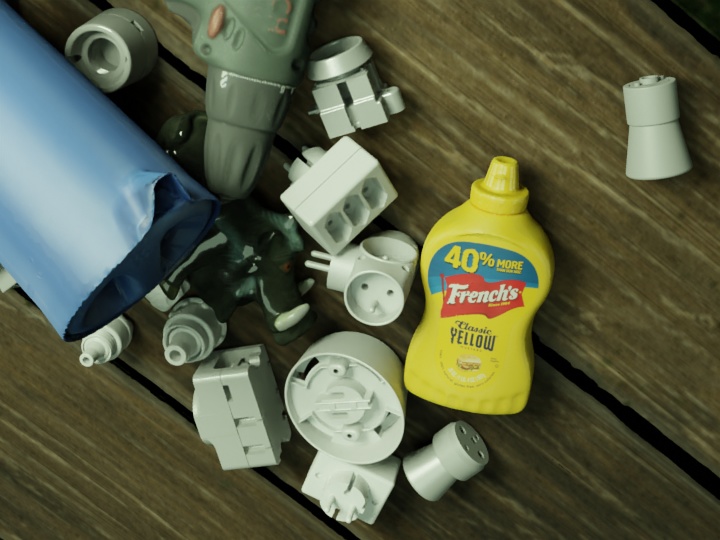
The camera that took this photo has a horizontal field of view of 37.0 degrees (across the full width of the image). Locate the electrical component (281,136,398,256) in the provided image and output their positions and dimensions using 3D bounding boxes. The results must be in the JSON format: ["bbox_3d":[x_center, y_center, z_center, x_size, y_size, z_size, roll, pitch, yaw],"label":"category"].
[{"bbox_3d":[-0.026,-0.063,0.773,0.066,0.077,0.047,-44,146,-5],"label":"electrical component"}]

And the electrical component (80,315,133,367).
[{"bbox_3d":[-0.208,0.058,0.867,0.035,0.061,0.035,4,114,10],"label":"electrical component"}]

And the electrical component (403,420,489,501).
[{"bbox_3d":[0.069,0.152,0.861,0.055,0.045,0.045,-40,101,24],"label":"electrical component"}]

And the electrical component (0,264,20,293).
[{"bbox_3d":[-0.234,-0.042,0.826,0.121,0.079,0.063,-33,82,23],"label":"electrical component"}]

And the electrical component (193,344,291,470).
[{"bbox_3d":[-0.099,0.112,0.875,0.056,0.050,0.089,-9,112,15],"label":"electrical component"}]

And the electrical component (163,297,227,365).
[{"bbox_3d":[-0.135,0.053,0.850,0.048,0.062,0.048,4,114,10],"label":"electrical component"}]

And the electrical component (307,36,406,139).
[{"bbox_3d":[-0.008,-0.129,0.752,0.066,0.048,0.055,-14,117,17],"label":"electrical component"}]

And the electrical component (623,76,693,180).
[{"bbox_3d":[0.198,-0.098,0.725,0.044,0.044,0.065,-7,107,15],"label":"electrical component"}]

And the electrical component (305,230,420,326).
[{"bbox_3d":[0.000,0.000,0.789,0.079,0.077,0.044,14,116,6],"label":"electrical component"}]

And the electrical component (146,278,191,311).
[{"bbox_3d":[-0.165,0.002,0.849,0.061,0.035,0.035,45,115,-7],"label":"electrical component"}]

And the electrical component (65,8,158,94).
[{"bbox_3d":[-0.180,-0.156,0.774,0.055,0.047,0.055,4,114,10],"label":"electrical component"}]

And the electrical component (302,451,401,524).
[{"bbox_3d":[-0.010,0.177,0.870,0.066,0.076,0.047,25,116,0],"label":"electrical component"}]

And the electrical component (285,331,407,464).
[{"bbox_3d":[-0.009,0.099,0.843,0.099,0.064,0.099,4,114,10],"label":"electrical component"}]
